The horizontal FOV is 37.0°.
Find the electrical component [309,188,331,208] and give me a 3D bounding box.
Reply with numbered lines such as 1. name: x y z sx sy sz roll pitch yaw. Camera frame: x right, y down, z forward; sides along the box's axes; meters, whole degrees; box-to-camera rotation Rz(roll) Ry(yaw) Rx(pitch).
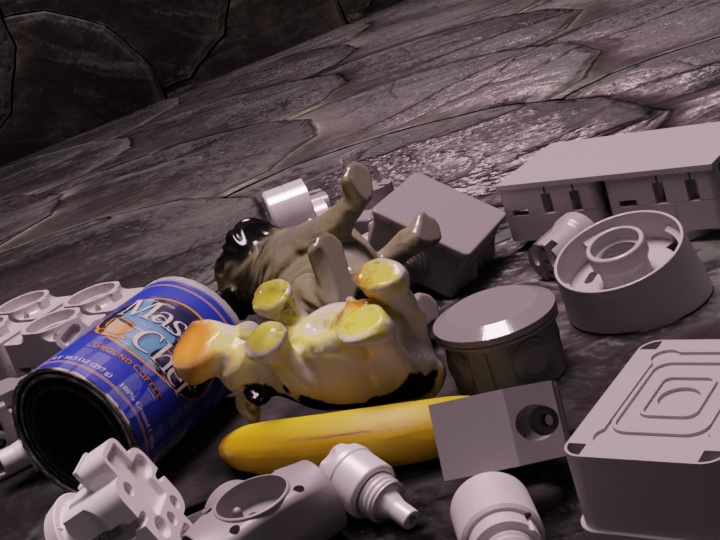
1. electrical component: -0.058 -0.049 1.112 0.057 0.058 0.078 -18 17 -9

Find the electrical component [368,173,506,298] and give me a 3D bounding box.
1. electrical component: 0.061 -0.029 0.891 0.100 0.048 0.100 26 35 16

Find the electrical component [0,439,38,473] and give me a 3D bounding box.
1. electrical component: -0.232 0.126 0.786 0.062 0.043 0.043 -26 19 -20

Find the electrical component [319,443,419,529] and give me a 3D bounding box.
1. electrical component: 0.007 0.120 0.584 0.035 0.035 0.061 -30 40 -32

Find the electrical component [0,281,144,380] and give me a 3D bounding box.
1. electrical component: -0.290 0.065 0.998 0.186 0.060 0.105 -7 21 33

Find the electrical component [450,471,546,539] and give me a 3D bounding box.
1. electrical component: 0.066 0.125 0.497 0.040 0.040 0.078 -18 18 1

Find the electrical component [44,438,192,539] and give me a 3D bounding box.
1. electrical component: -0.139 0.142 0.607 0.057 0.078 0.058 -35 15 12

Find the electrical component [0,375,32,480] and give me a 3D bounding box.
1. electrical component: -0.265 0.117 0.828 0.095 0.053 0.059 -26 19 -21

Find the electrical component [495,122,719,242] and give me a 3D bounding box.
1. electrical component: 0.223 -0.069 0.885 0.186 0.060 0.105 -3 23 40

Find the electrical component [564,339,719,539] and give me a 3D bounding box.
1. electrical component: 0.155 0.083 0.505 0.078 0.057 0.113 -4 23 39

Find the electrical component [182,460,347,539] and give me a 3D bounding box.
1. electrical component: -0.060 0.136 0.583 0.077 0.044 0.079 -28 20 -28

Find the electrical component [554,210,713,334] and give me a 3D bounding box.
1. electrical component: 0.185 0.006 0.736 0.099 0.064 0.099 -23 28 13

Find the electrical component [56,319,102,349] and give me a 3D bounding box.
1. electrical component: -0.207 0.073 0.877 0.058 0.078 0.057 -52 1 -9

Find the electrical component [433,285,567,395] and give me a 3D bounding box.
1. electrical component: 0.091 0.045 0.692 0.080 0.051 0.080 -17 18 6

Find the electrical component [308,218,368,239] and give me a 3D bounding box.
1. electrical component: -0.024 -0.015 0.948 0.138 0.073 0.052 -18 18 1

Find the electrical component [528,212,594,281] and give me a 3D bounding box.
1. electrical component: 0.158 -0.017 0.833 0.046 0.040 0.040 -36 24 -29

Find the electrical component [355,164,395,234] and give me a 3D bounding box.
1. electrical component: 0.019 -0.066 1.055 0.047 0.075 0.083 1 26 46

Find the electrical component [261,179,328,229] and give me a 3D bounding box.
1. electrical component: -0.046 -0.044 1.011 0.074 0.052 0.138 -21 -17 -7
